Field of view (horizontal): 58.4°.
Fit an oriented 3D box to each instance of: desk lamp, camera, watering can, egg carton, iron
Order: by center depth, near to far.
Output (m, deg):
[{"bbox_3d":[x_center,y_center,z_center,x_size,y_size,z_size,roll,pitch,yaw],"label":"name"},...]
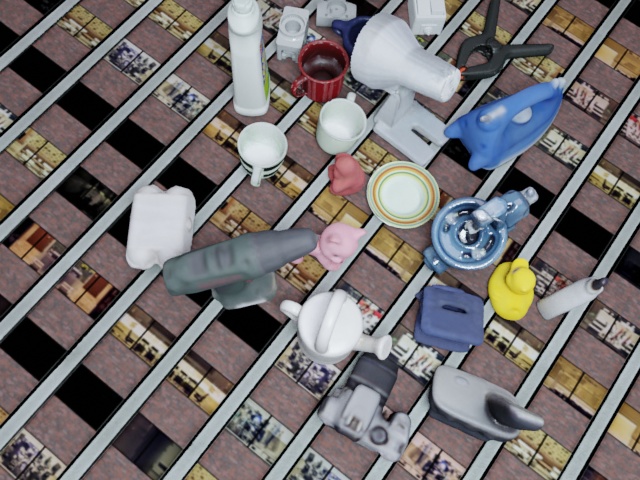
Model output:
[{"bbox_3d":[0.023,0.131,0.874,0.173,0.194,0.101,2,72,-2],"label":"watering can"},{"bbox_3d":[0.084,0.251,0.889,0.143,0.101,0.137,27,73,6],"label":"camera"},{"bbox_3d":[-0.268,-0.021,0.972,0.107,0.069,0.150,1,73,-3],"label":"egg carton"},{"bbox_3d":[0.152,-0.264,0.995,0.203,0.213,0.118,39,75,9],"label":"desk lamp"},{"bbox_3d":[0.362,-0.235,1.035,0.258,0.141,0.118,-30,76,-11],"label":"iron"}]

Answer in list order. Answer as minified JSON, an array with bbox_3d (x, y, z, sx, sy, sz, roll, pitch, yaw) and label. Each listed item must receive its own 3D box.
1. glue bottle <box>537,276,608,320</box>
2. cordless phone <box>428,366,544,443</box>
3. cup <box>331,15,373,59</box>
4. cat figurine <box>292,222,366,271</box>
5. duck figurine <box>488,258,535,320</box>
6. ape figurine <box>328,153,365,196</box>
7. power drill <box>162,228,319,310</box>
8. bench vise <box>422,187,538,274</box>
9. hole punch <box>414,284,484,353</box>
[{"bbox_3d":[0.416,0.085,0.921,0.078,0.173,0.037,-26,75,-10],"label":"glue bottle"},{"bbox_3d":[0.245,0.243,0.856,0.147,0.185,0.094,20,73,3],"label":"cordless phone"},{"bbox_3d":[0.072,-0.364,1.084,0.117,0.095,0.092,27,73,6],"label":"cup"},{"bbox_3d":[0.009,0.003,0.954,0.128,0.118,0.067,10,72,0],"label":"cat figurine"},{"bbox_3d":[0.331,0.080,0.964,0.077,0.086,0.104,8,72,0],"label":"duck figurine"},{"bbox_3d":[0.044,-0.120,1.008,0.076,0.092,0.078,29,73,6],"label":"ape figurine"},{"bbox_3d":[-0.117,0.045,0.886,0.229,0.208,0.075,-13,73,-7],"label":"power drill"},{"bbox_3d":[0.267,-0.043,0.928,0.121,0.220,0.208,38,75,9],"label":"bench vise"},{"bbox_3d":[0.212,0.124,0.941,0.108,0.091,0.101,13,72,1],"label":"hole punch"}]
